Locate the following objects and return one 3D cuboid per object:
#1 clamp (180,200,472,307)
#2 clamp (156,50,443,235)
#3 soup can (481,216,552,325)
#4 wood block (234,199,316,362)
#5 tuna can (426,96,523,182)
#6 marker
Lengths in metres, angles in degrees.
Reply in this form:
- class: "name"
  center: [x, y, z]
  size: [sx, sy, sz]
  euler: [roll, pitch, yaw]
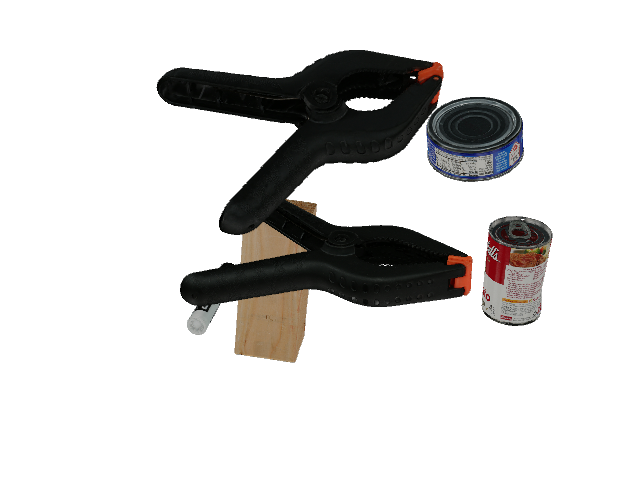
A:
- class: "clamp"
  center: [0.013, 0.009, 0.830]
  size: [0.210, 0.036, 0.164]
  euler: [4, 30, 10]
- class: "clamp"
  center: [-0.003, -0.064, 0.628]
  size: [0.171, 0.120, 0.039]
  euler: [-11, -26, -9]
- class: "soup can"
  center: [0.214, 0.033, 1.169]
  size: [0.068, 0.102, 0.068]
  euler: [0, 30, 0]
- class: "wood block"
  center: [-0.063, 0.052, 1.483]
  size: [0.090, 0.206, 0.090]
  euler: [8, 22, 4]
- class: "tuna can"
  center: [0.137, -0.091, 0.946]
  size: [0.086, 0.034, 0.086]
  euler: [-6, 41, 5]
- class: "marker"
  center: [-0.102, 0.053, 1.021]
  size: [0.020, 0.020, 0.121]
  euler: [0, 24, 12]
